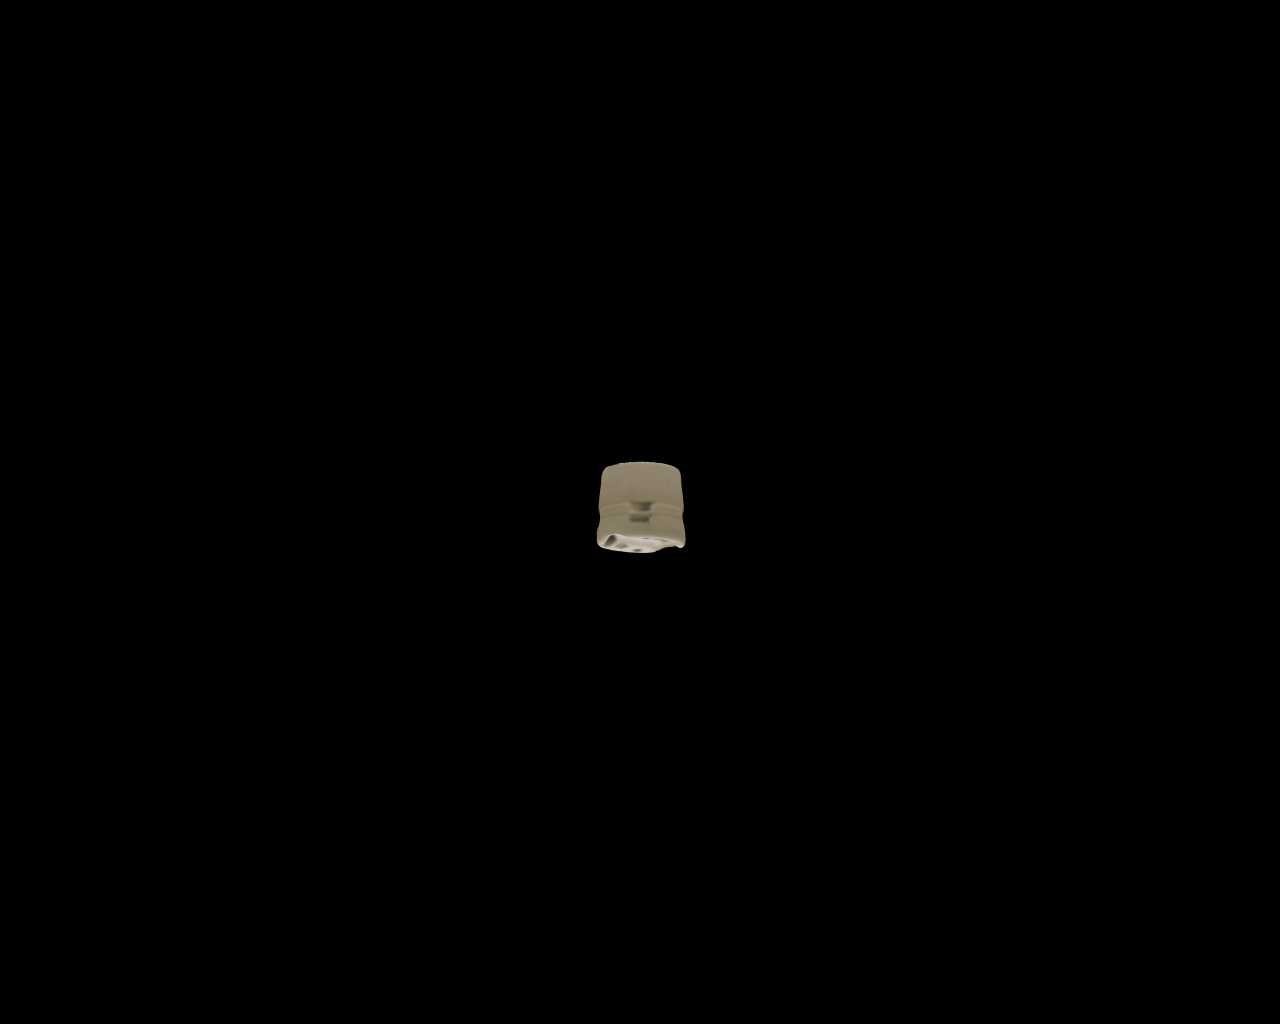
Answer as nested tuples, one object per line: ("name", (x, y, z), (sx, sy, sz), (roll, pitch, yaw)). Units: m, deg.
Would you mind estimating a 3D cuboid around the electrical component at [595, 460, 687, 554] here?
("electrical component", (0.001, -0.003, 0.650), (0.055, 0.047, 0.055), (0, -12, 0))
